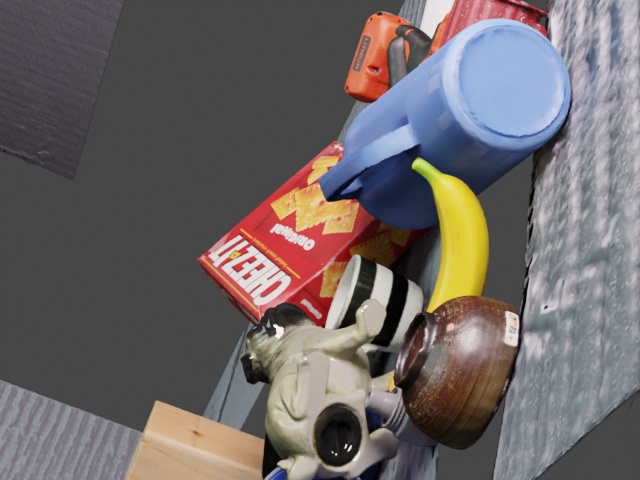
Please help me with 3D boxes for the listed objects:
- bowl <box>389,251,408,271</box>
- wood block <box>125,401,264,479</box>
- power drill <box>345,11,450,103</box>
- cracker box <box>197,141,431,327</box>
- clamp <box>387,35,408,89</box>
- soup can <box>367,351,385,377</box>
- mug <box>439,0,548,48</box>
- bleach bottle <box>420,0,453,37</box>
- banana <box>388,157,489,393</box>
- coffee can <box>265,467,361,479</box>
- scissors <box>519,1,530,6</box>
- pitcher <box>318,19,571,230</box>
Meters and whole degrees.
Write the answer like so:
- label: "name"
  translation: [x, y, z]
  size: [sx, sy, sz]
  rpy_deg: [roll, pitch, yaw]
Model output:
- label: "bowl"
  translation: [0.033, 0.000, 1.246]
  size: [0.162, 0.055, 0.162]
  rpy_deg: [-34, 30, 23]
- label: "wood block"
  translation: [-0.100, 0.261, 1.149]
  size: [0.091, 0.206, 0.090]
  rpy_deg: [-95, 27, -77]
- label: "power drill"
  translation: [0.096, -0.168, 1.167]
  size: [0.188, 0.057, 0.184]
  rpy_deg: [38, 109, 58]
- label: "cracker box"
  translation: [-0.008, 0.001, 1.150]
  size: [0.213, 0.072, 0.164]
  rpy_deg: [-41, 37, -9]
- label: "clamp"
  translation: [0.105, -0.107, 1.065]
  size: [0.039, 0.120, 0.171]
  rpy_deg: [-42, -31, -85]
- label: "soup can"
  translation: [0.027, 0.132, 1.127]
  size: [0.068, 0.068, 0.102]
  rpy_deg: [-110, 42, -80]
- label: "mug"
  translation: [0.164, -0.183, 0.995]
  size: [0.117, 0.093, 0.081]
  rpy_deg: [29, 106, 48]
- label: "bleach bottle"
  translation: [0.146, -0.230, 1.317]
  size: [0.102, 0.068, 0.251]
  rpy_deg: [5, -78, -75]
- label: "banana"
  translation: [0.098, 0.034, 0.854]
  size: [0.037, 0.069, 0.198]
  rpy_deg: [-60, -25, -81]
- label: "coffee can"
  translation: [-0.004, 0.250, 0.858]
  size: [0.140, 0.102, 0.103]
  rpy_deg: [-102, 34, -78]
- label: "scissors"
  translation: [0.182, -0.199, 1.143]
  size: [0.202, 0.016, 0.096]
  rpy_deg: [155, 136, -81]
- label: "pitcher"
  translation: [0.104, -0.092, 0.916]
  size: [0.149, 0.145, 0.243]
  rpy_deg: [-67, 9, -16]
